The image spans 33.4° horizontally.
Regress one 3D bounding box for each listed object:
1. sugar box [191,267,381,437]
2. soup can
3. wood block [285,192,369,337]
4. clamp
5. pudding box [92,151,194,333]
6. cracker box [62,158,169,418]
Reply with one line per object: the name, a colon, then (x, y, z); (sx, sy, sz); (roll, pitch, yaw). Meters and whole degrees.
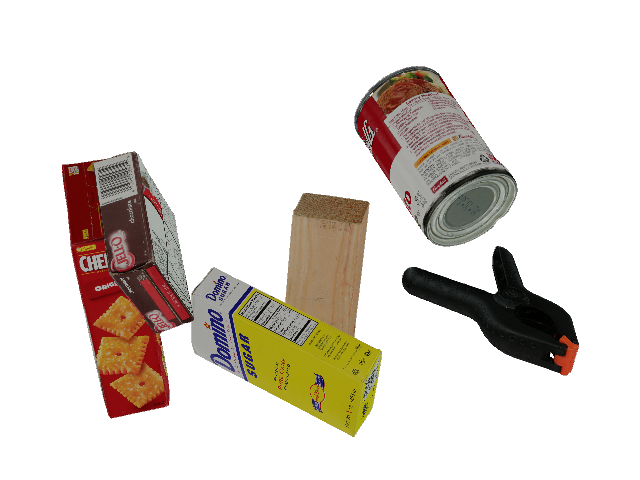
sugar box: (-0.034, 0.101, 0.962); (0.176, 0.093, 0.048); (23, 50, 15)
soup can: (0.074, -0.055, 0.693); (0.068, 0.102, 0.068); (-20, -35, -15)
wood block: (0.005, 0.053, 1.398); (0.090, 0.206, 0.090); (8, 23, 6)
clamp: (0.168, 0.056, 0.938); (0.120, 0.039, 0.172); (-24, 44, -33)
pudding box: (-0.135, 0.001, 0.817); (0.039, 0.113, 0.090); (-17, -36, 4)
cracker box: (-0.209, 0.046, 1.093); (0.072, 0.214, 0.164); (-10, 34, -11)
